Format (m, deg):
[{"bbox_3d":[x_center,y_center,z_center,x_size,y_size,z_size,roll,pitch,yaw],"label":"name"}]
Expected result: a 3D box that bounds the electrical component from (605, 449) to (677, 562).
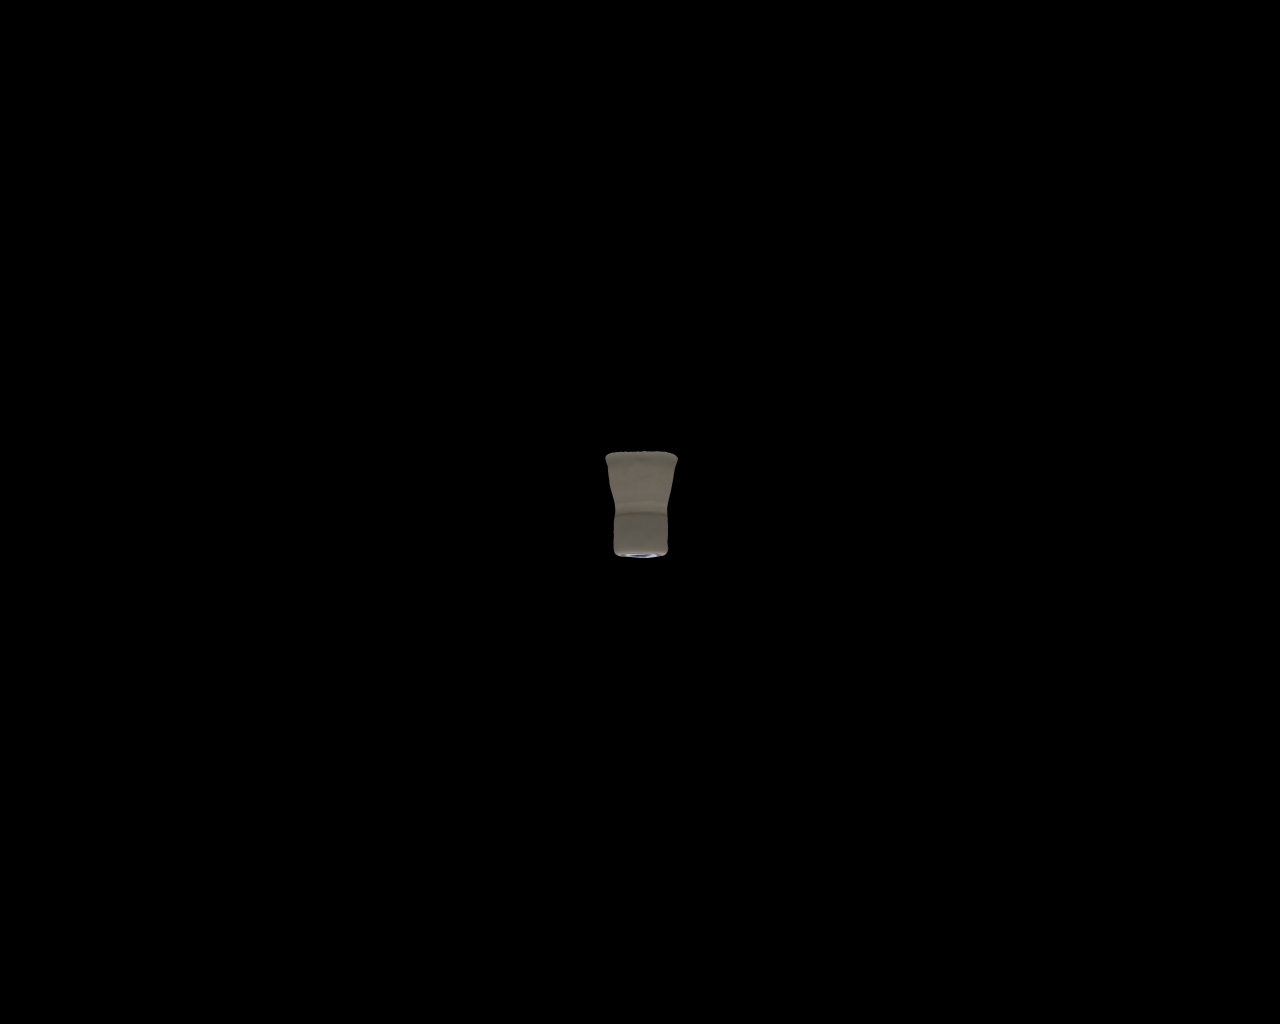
[{"bbox_3d":[0.001,-0.003,0.650,0.044,0.065,0.044,0,-7,0],"label":"electrical component"}]
